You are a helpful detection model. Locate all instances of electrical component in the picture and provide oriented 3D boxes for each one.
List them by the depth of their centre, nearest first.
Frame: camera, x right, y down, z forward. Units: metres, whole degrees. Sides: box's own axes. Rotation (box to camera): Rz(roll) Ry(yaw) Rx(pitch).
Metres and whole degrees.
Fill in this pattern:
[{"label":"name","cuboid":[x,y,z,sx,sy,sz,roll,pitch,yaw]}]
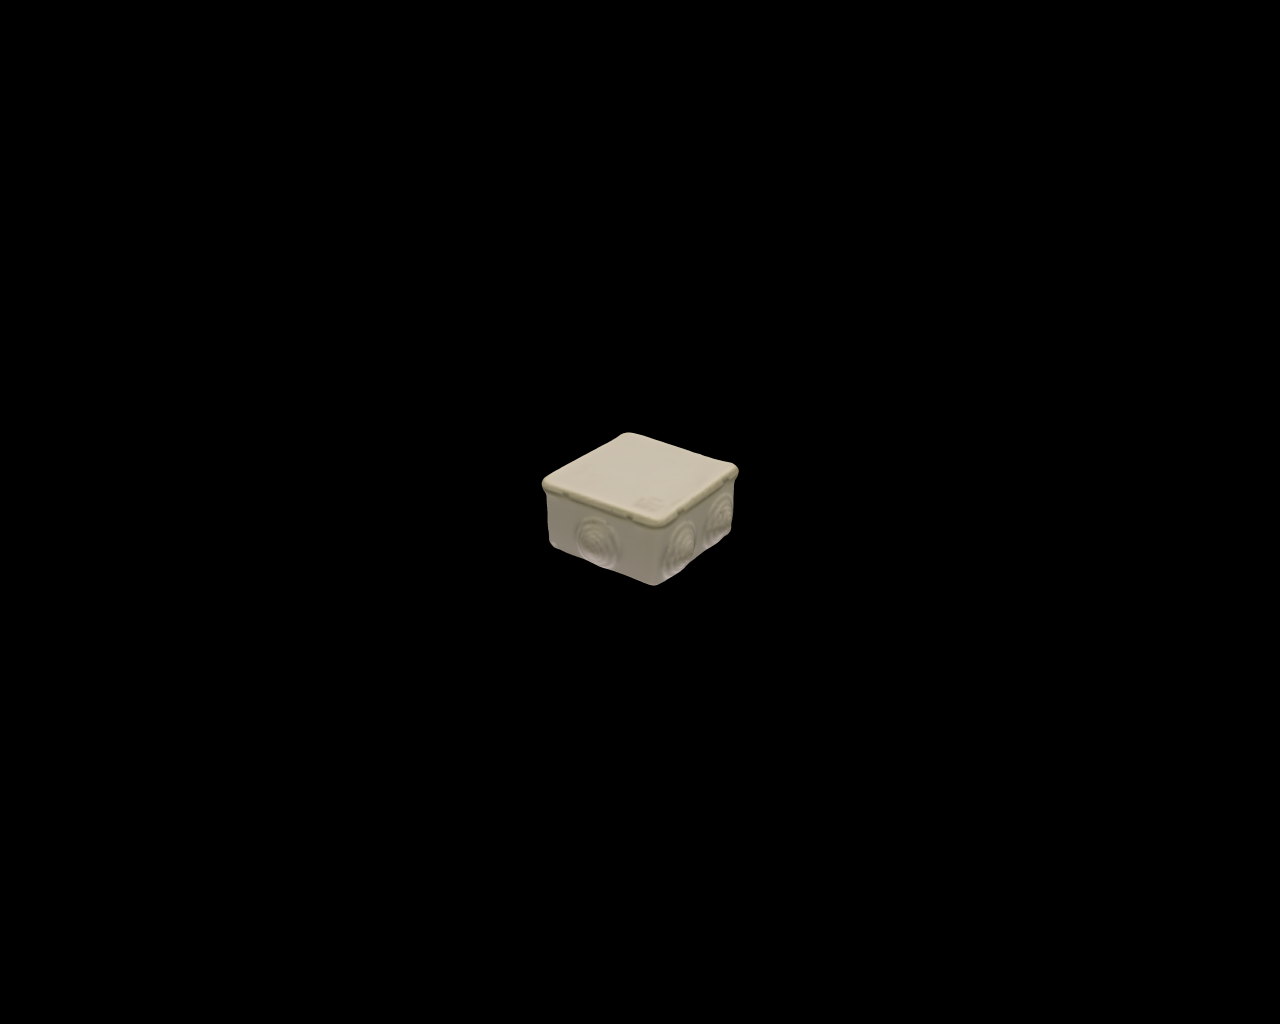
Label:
[{"label":"electrical component","cuboid":[0.001,-0.003,0.650,0.100,0.048,0.100,20,35,31]}]
